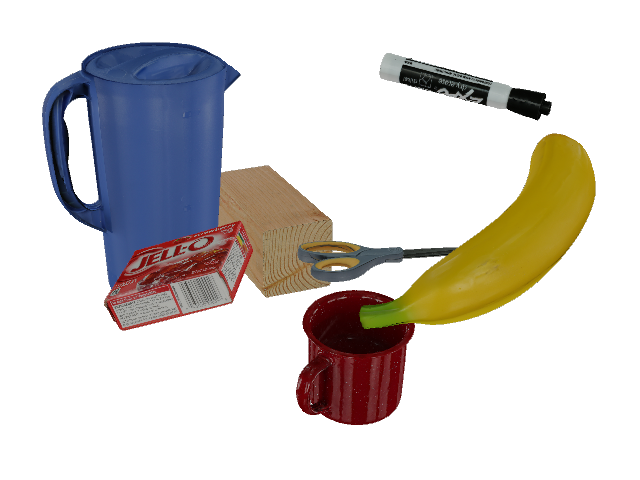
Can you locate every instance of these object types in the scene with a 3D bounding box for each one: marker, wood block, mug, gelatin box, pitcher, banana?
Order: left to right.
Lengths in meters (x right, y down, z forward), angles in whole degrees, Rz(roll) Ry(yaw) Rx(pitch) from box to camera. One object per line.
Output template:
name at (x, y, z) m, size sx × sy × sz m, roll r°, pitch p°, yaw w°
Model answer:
pitcher at (-0.166, -0.060, 1.026) m, size 0.149 × 0.243 × 0.144 m, roll 9°, pitch 27°, yaw 14°
gelatin box at (-0.098, 0.024, 0.743) m, size 0.089 × 0.030 × 0.073 m, roll -15°, pitch 24°, yaw 17°
wood block at (-0.068, -0.016, 1.353) m, size 0.090 × 0.090 × 0.206 m, roll -10°, pitch 26°, yaw -22°
mug at (0.023, 0.106, 0.897) m, size 0.093 × 0.081 × 0.117 m, roll 25°, pitch 39°, yaw 31°
marker at (0.100, -0.106, 0.739) m, size 0.121 × 0.020 × 0.020 m, roll 17°, pitch 5°, yaw 16°
banana at (0.101, -0.010, 0.554) m, size 0.070 × 0.037 × 0.197 m, roll 16°, pitch 39°, yaw 36°

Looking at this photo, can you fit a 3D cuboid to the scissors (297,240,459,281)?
scissors at (0.073, 0.023, 1.177) m, size 0.202 × 0.016 × 0.096 m, roll 3°, pitch 24°, yaw 5°
